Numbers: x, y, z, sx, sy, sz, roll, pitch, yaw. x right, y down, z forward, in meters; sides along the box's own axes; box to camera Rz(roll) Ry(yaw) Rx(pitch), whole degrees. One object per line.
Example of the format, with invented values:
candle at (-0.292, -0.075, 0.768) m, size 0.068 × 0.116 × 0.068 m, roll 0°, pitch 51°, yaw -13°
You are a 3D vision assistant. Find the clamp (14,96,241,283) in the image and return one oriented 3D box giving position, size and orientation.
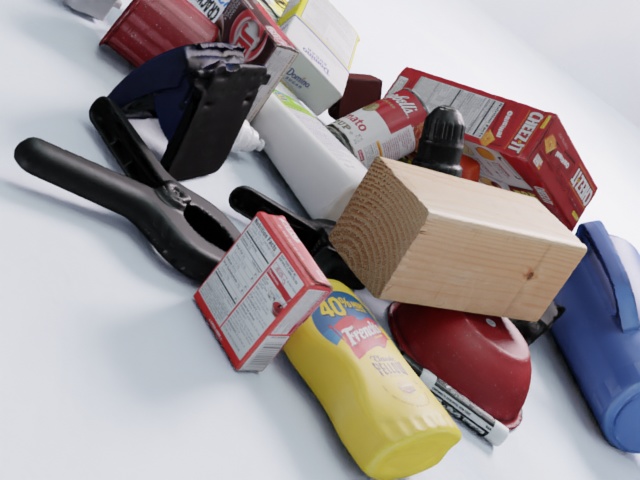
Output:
clamp at (-0.122, -0.031, 0.819) m, size 0.210 × 0.036 × 0.164 m, roll 38°, pitch 21°, yaw -12°

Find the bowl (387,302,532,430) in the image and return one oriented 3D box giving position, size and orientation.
bowl at (0.141, 0.095, 0.980) m, size 0.162 × 0.055 × 0.162 m, roll 34°, pitch 22°, yaw -16°

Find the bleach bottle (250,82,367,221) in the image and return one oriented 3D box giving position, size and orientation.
bleach bottle at (-0.023, -0.103, 1.090) m, size 0.102 × 0.068 × 0.251 m, roll 24°, pitch 23°, yaw -50°

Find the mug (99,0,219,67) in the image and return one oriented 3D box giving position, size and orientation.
mug at (-0.155, -0.199, 1.038) m, size 0.081 × 0.093 × 0.117 m, roll 39°, pitch -4°, yaw -17°

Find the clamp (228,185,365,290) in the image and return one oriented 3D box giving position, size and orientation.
clamp at (-0.006, 0.001, 0.947) m, size 0.120 × 0.039 × 0.171 m, roll 56°, pitch 23°, yaw 22°

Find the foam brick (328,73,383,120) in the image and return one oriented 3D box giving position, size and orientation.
foam brick at (0.040, -0.168, 1.263) m, size 0.051 × 0.053 × 0.078 m, roll 2°, pitch 14°, yaw -8°

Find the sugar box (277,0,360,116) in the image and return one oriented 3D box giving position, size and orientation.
sugar box at (-0.008, -0.217, 1.197) m, size 0.093 × 0.048 × 0.176 m, roll 45°, pitch 30°, yaw -17°

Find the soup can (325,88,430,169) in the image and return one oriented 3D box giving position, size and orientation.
soup can at (0.062, -0.112, 1.140) m, size 0.102 × 0.068 × 0.068 m, roll -27°, pitch 60°, yaw -19°

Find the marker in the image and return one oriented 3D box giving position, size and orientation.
marker at (0.108, 0.133, 0.901) m, size 0.121 × 0.020 × 0.020 m, roll 37°, pitch 22°, yaw -8°

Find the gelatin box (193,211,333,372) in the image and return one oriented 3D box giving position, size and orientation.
gelatin box at (-0.041, 0.037, 0.748) m, size 0.030 × 0.089 × 0.073 m, roll 11°, pitch 35°, yaw -49°

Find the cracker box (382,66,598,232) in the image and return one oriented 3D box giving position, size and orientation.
cracker box at (0.192, -0.107, 1.218) m, size 0.214 × 0.072 × 0.164 m, roll 26°, pitch -11°, yaw 39°

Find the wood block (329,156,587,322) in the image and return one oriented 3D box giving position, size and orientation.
wood block at (0.124, 0.004, 0.939) m, size 0.205 × 0.091 × 0.090 m, roll 11°, pitch 29°, yaw -39°

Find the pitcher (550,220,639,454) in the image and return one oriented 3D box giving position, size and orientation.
pitcher at (0.322, 0.103, 1.155) m, size 0.149 × 0.145 × 0.243 m, roll 29°, pitch 27°, yaw -24°

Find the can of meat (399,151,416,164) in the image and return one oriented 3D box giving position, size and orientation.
can of meat at (0.078, -0.085, 1.228) m, size 0.102 × 0.057 × 0.084 m, roll 40°, pitch 19°, yaw 0°

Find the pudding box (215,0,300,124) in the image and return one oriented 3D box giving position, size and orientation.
pudding box at (-0.081, -0.172, 1.057) m, size 0.039 × 0.114 × 0.090 m, roll 7°, pitch 38°, yaw -44°

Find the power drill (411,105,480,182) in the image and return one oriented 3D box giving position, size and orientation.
power drill at (0.122, -0.047, 1.089) m, size 0.057 × 0.184 × 0.187 m, roll 14°, pitch 11°, yaw 14°

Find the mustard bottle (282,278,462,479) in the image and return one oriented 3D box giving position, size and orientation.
mustard bottle at (0.020, 0.086, 0.795) m, size 0.096 × 0.058 × 0.192 m, roll 5°, pitch 40°, yaw -48°
